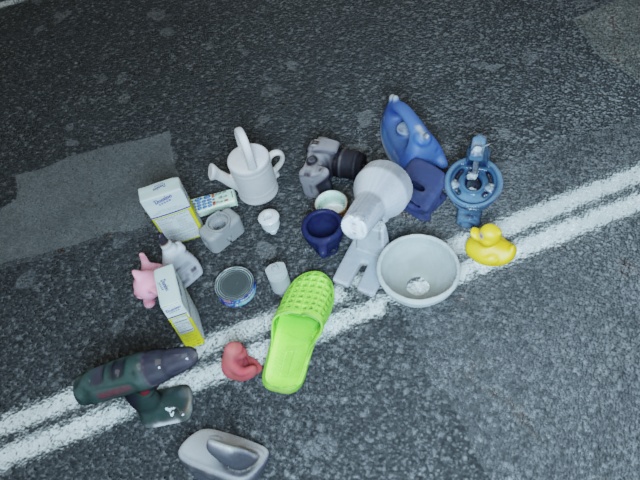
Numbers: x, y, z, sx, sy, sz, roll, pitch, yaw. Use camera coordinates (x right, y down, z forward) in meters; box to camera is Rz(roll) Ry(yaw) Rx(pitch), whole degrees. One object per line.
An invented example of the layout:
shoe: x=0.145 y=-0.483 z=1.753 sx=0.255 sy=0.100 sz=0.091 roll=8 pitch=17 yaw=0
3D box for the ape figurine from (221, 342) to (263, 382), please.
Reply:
ape figurine: x=-0.158 y=0.227 z=1.100 sx=0.076 sy=0.092 sz=0.077 roll=-14 pitch=54 yaw=-1

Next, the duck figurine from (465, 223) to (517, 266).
duck figurine: x=0.355 y=0.003 z=1.184 sx=0.104 sy=0.086 sz=0.077 roll=16 pitch=59 yaw=20

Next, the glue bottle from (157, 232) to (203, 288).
glue bottle: x=-0.306 y=0.038 z=1.208 sx=0.078 sy=0.173 sz=0.037 roll=-40 pitch=58 yaw=-19

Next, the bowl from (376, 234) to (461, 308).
bowl: x=0.199 y=0.074 z=1.164 sx=0.167 sy=0.075 sz=0.167 roll=-4 pitch=54 yaw=6

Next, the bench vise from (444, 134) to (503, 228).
bench vise: x=0.322 y=-0.162 z=1.224 sx=0.121 sy=0.220 sz=0.207 roll=-6 pitch=54 yaw=5

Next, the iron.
iron: x=0.204 y=-0.269 z=1.368 sx=0.119 sy=0.142 sz=0.257 roll=-22 pitch=54 yaw=-7

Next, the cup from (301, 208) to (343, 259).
cup: x=0.011 y=0.004 z=1.231 sx=0.091 sy=0.095 sz=0.117 roll=-5 pitch=54 yaw=5

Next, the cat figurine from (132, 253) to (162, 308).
cat figurine: x=-0.365 y=0.084 z=1.218 sx=0.067 sy=0.118 sz=0.127 roll=-18 pitch=54 yaw=-4

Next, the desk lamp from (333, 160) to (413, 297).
desk lamp: x=0.104 y=-0.028 z=1.166 sx=0.117 sy=0.214 sz=0.203 roll=17 pitch=59 yaw=20

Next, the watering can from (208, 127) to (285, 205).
watering can: x=-0.169 y=-0.174 z=1.325 sx=0.173 sy=0.194 sz=0.100 roll=-39 pitch=58 yaw=-18

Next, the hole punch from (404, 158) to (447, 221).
hole punch: x=0.225 y=-0.113 z=1.284 sx=0.108 sy=0.091 sz=0.101 roll=35 pitch=66 yaw=28

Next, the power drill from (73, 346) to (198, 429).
power drill: x=-0.303 y=0.262 z=1.024 sx=0.229 sy=0.209 sz=0.075 roll=-12 pitch=54 yaw=0

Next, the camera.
camera: x=0.033 y=-0.178 z=1.355 sx=0.136 sy=0.101 sz=0.143 roll=10 pitch=57 yaw=16

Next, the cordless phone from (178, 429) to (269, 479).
cordless phone: x=-0.173 y=0.350 z=0.955 sx=0.147 sy=0.185 sz=0.094 roll=10 pitch=57 yaw=16
